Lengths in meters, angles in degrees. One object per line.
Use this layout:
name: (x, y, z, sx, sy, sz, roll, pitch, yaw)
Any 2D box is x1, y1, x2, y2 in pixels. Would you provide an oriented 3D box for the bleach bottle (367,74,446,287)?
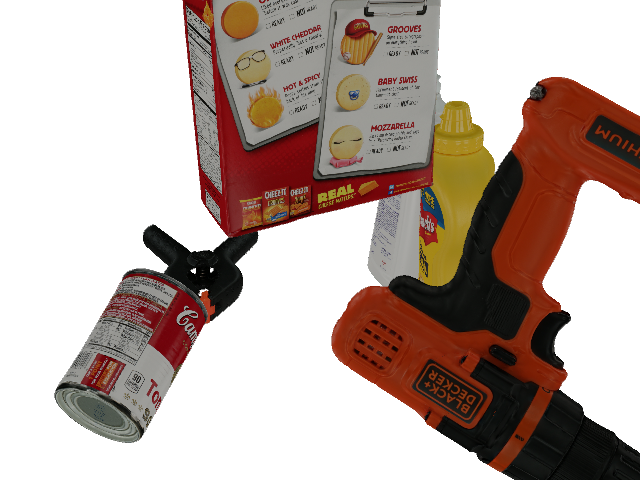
bleach bottle: (0.111, -0.068, 1.242, 0.068, 0.251, 0.103, -2, 23, -22)

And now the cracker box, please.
cracker box: (-0.005, -0.124, 0.719, 0.164, 0.214, 0.072, -15, 33, -21)

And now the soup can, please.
soup can: (-0.130, 0.079, 0.739, 0.068, 0.102, 0.068, 18, -34, 13)

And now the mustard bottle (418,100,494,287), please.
mustard bottle: (0.105, -0.016, 0.835, 0.058, 0.192, 0.096, -4, 27, -4)

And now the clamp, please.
clamp: (-0.110, 0.026, 1.075, 0.120, 0.039, 0.171, -11, 33, -11)

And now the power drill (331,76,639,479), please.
power drill: (0.122, 0.029, 0.529, 0.184, 0.188, 0.057, 31, 9, 5)
